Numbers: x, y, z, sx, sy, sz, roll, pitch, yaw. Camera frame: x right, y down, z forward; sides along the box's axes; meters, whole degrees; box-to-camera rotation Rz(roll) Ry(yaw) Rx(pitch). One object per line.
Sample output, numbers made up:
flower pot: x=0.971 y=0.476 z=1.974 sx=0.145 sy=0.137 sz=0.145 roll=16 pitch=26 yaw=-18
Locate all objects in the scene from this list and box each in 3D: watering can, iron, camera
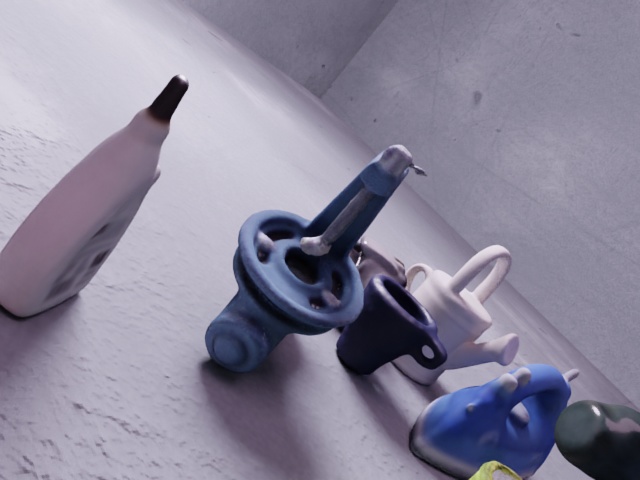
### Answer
watering can: x=0.176 y=0.090 z=0.729 sx=0.172 sy=0.194 sz=0.101 roll=45 pitch=15 yaw=16
iron: x=0.210 y=0.187 z=0.639 sx=0.259 sy=0.141 sz=0.118 roll=21 pitch=24 yaw=-52
camera: x=0.034 y=0.031 z=0.725 sx=0.137 sy=0.100 sz=0.143 roll=39 pitch=15 yaw=-7

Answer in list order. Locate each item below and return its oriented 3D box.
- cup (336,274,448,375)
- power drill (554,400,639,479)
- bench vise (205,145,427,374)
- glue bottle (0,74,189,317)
cup: x=0.072 y=0.108 z=0.612 sx=0.117 sy=0.095 sz=0.092 roll=50 pitch=17 yaw=29
power drill: x=0.261 y=0.241 z=0.484 sx=0.230 sy=0.208 sz=0.075 roll=37 pitch=15 yaw=-14
bench vise: x=-0.005 y=-0.005 z=0.503 sx=0.122 sy=0.219 sz=0.207 roll=36 pitch=16 yaw=-17
glue bottle: x=-0.131 y=-0.030 z=0.352 sx=0.037 sy=0.173 sz=0.078 roll=41 pitch=15 yaw=1
